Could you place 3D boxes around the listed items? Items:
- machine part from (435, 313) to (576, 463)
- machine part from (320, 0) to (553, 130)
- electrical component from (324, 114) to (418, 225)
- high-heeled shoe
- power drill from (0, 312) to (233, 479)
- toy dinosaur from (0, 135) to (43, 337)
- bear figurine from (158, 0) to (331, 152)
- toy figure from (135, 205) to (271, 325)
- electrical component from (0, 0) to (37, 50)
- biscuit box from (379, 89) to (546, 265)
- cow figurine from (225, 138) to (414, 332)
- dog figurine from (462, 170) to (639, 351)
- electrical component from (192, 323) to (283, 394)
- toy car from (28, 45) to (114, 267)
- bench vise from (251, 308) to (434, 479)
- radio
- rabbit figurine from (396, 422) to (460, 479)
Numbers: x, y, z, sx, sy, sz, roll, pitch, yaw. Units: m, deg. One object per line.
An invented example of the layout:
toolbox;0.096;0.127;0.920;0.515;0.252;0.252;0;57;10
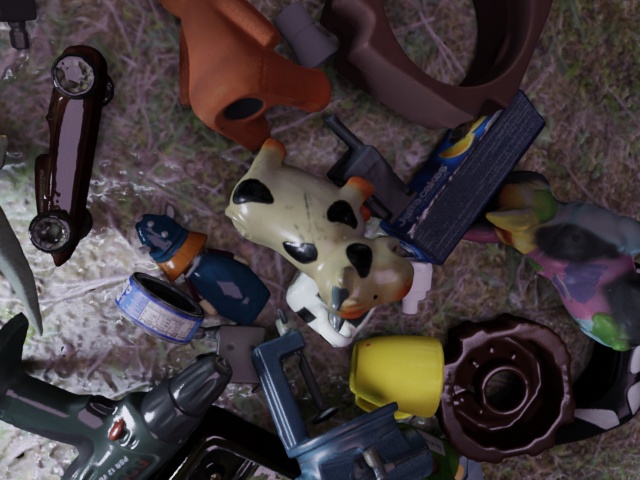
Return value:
machine part;0.215;0.175;0.644;0.179;0.056;0.179;0;94;-6
machine part;0.115;-0.228;0.532;0.201;0.087;0.201;26;83;-20
electrical component;0.040;-0.074;0.564;0.119;0.075;0.048;41;88;-19
high-heeled shoe;0.343;0.142;0.673;0.249;0.086;0.145;-36;84;4
power drill;-0.228;0.156;0.531;0.207;0.086;0.232;33;105;-19
toy dinosaur;-0.345;-0.109;0.444;0.131;0.192;0.404;-22;120;-25
bear figurine;-0.091;-0.199;0.509;0.120;0.132;0.196;-29;72;27
toy figure;-0.124;0.029;0.553;0.154;0.064;0.058;38;127;-11
electrical component;-0.286;-0.214;0.472;0.021;0.063;0.093;25;123;25
biscuit box;0.154;-0.071;0.587;0.062;0.059;0.202;40;85;-26
cow figurine;-0.001;-0.002;0.508;0.195;0.085;0.127;28;66;14
dog figurine;0.270;0.020;0.606;0.219;0.108;0.191;9;75;-8
electrical component;-0.091;0.130;0.586;0.102;0.045;0.078;-1;79;-14
toy car;-0.233;-0.077;0.496;0.053;0.089;0.202;11;98;-16
bench vise;-0.013;0.192;0.523;0.224;0.128;0.241;-19;70;-16
radio;-0.136;0.305;0.587;0.131;0.073;0.229;38;88;-16
rabbit figurine;0.068;0.305;0.614;0.159;0.121;0.170;24;108;-15
